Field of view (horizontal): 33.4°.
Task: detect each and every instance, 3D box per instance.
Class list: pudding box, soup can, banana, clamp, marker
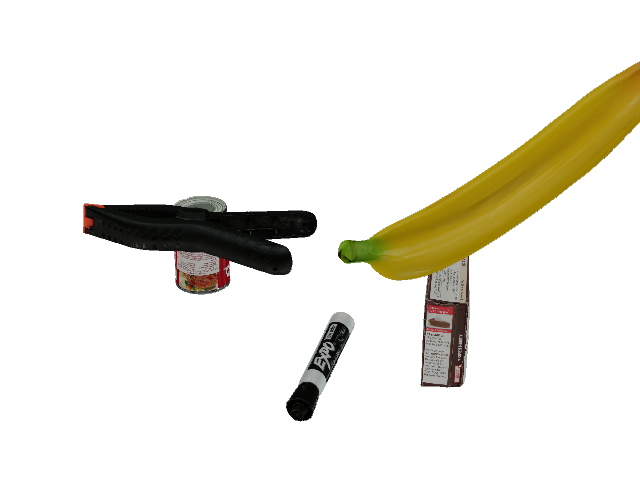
[{"bbox_3d":[0.109,0.059,0.923,0.039,0.090,0.113,2,30,6],"label":"pudding box"},{"bbox_3d":[-0.145,0.005,1.298,0.068,0.102,0.068,0,26,0],"label":"soup can"},{"bbox_3d":[0.102,-0.029,0.582,0.198,0.037,0.069,-33,-12,0],"label":"banana"},{"bbox_3d":[-0.108,-0.007,0.937,0.210,0.036,0.164,5,12,0],"label":"clamp"},{"bbox_3d":[0.001,0.088,0.749,0.020,0.020,0.121,0,26,17],"label":"marker"}]
